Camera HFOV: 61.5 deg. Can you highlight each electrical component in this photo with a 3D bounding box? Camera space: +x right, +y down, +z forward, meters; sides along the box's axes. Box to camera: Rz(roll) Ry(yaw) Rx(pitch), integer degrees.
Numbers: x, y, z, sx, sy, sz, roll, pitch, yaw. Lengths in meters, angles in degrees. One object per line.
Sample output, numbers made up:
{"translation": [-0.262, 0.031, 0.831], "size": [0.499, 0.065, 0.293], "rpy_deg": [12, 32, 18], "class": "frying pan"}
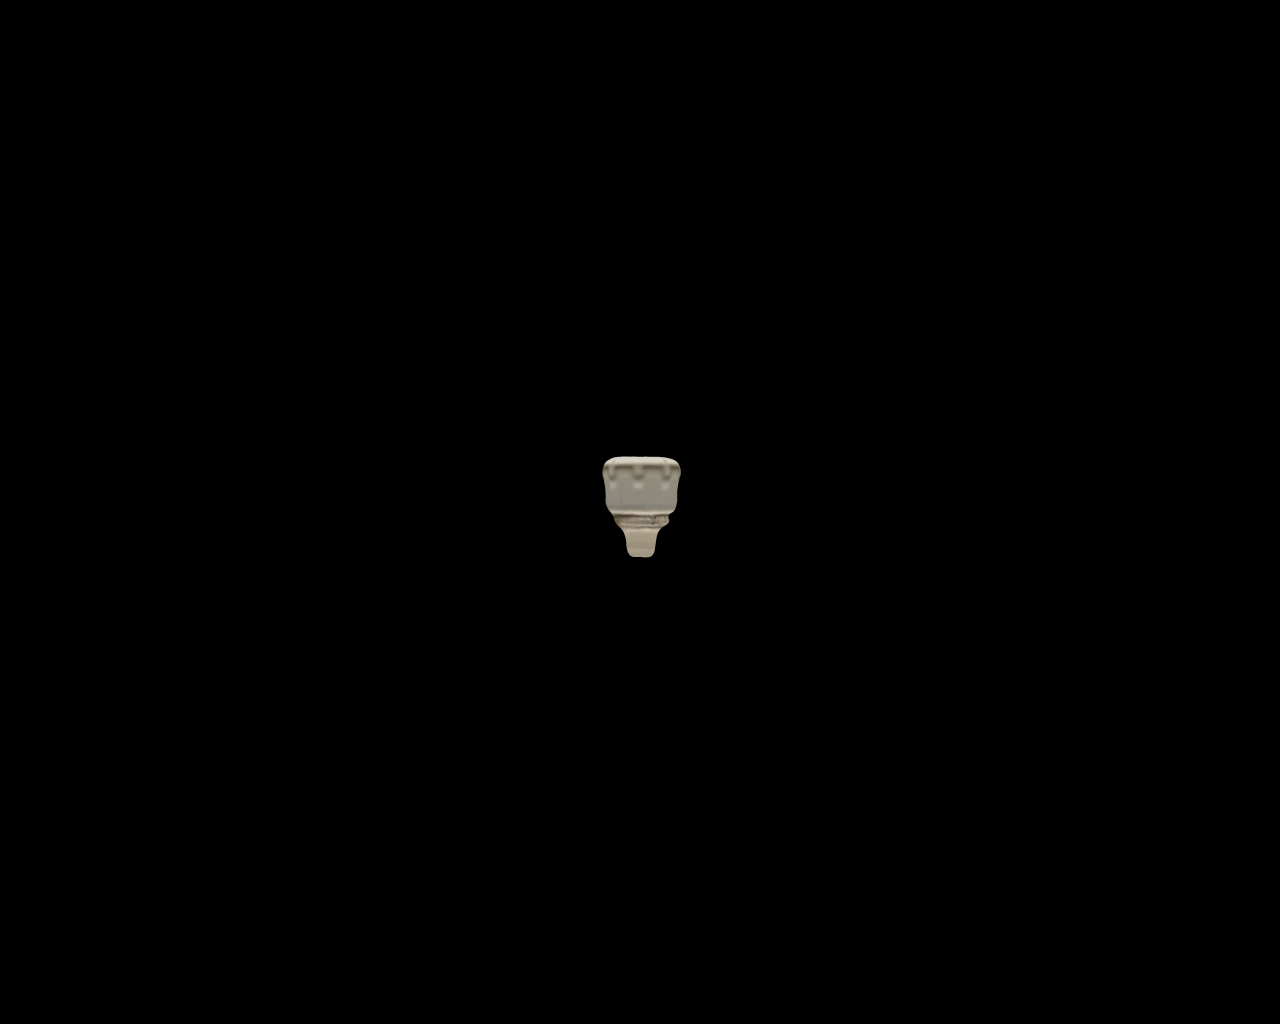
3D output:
{"translation": [0.001, -0.003, 0.650], "size": [0.048, 0.062, 0.048], "rpy_deg": [0, 0, 0], "class": "electrical component"}
